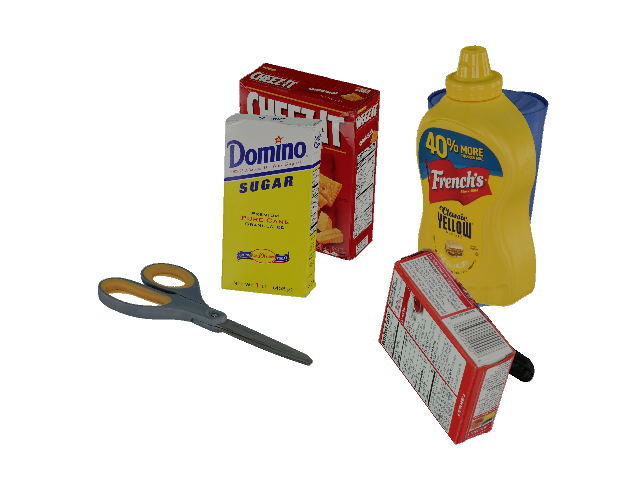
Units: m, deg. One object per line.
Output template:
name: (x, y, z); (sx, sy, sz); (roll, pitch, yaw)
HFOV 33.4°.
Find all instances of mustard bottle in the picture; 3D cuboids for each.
mustard bottle: (0.116, -0.051, 0.800); (0.058, 0.192, 0.096); (-24, 32, -36)

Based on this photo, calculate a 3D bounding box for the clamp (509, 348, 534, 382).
clamp: (0.142, 0.091, 1.088); (0.120, 0.171, 0.039); (0, -44, -15)

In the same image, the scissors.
scissors: (-0.090, 0.058, 0.907); (0.202, 0.016, 0.096); (13, 26, 12)

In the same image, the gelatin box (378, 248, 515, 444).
gelatin box: (0.071, 0.061, 0.618); (0.030, 0.073, 0.089); (-18, 50, -22)

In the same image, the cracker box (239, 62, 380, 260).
cracker box: (-0.017, -0.095, 1.325); (0.164, 0.214, 0.072); (17, 36, 23)

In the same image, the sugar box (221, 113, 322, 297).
sugar box: (-0.050, -0.036, 1.071); (0.093, 0.176, 0.048); (5, 16, 12)

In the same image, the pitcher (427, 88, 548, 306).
pitcher: (0.181, -0.048, 1.225); (0.149, 0.243, 0.145); (-9, 24, -21)
